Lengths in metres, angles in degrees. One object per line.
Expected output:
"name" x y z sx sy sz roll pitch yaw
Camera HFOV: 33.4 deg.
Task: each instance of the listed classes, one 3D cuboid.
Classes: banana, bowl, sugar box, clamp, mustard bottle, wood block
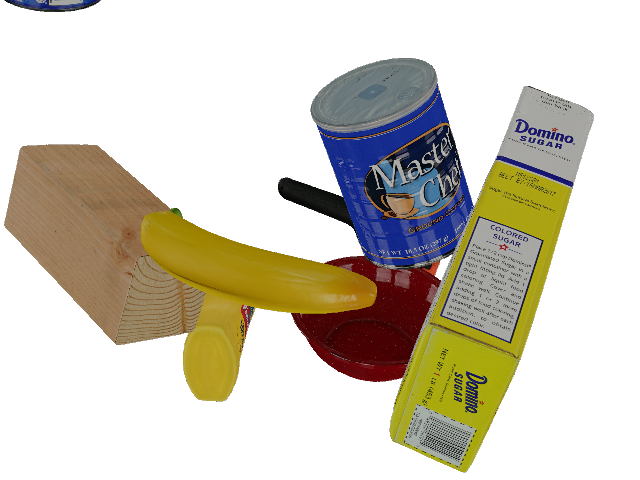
"banana" -0.057 0.011 0.697 0.198 0.037 0.069 22 37 37
"bowl" 0.050 0.083 1.009 0.162 0.055 0.162 3 36 -3
"sugar box" 0.086 0.014 0.517 0.048 0.093 0.176 23 48 9
"clamp" 0.058 -0.027 1.260 0.164 0.036 0.210 -16 51 -29
"mustard bottle" -0.106 0.086 1.177 0.058 0.096 0.191 1 27 5
"wood block" -0.197 -0.003 0.985 0.090 0.091 0.206 -6 34 -45

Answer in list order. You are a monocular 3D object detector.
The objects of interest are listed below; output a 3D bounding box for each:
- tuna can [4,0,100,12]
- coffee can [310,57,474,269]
"tuna can" -0.201 -0.203 0.795 0.086 0.034 0.086 6 37 -4
"coffee can" 0.062 -0.062 0.869 0.103 0.140 0.103 -16 32 10
